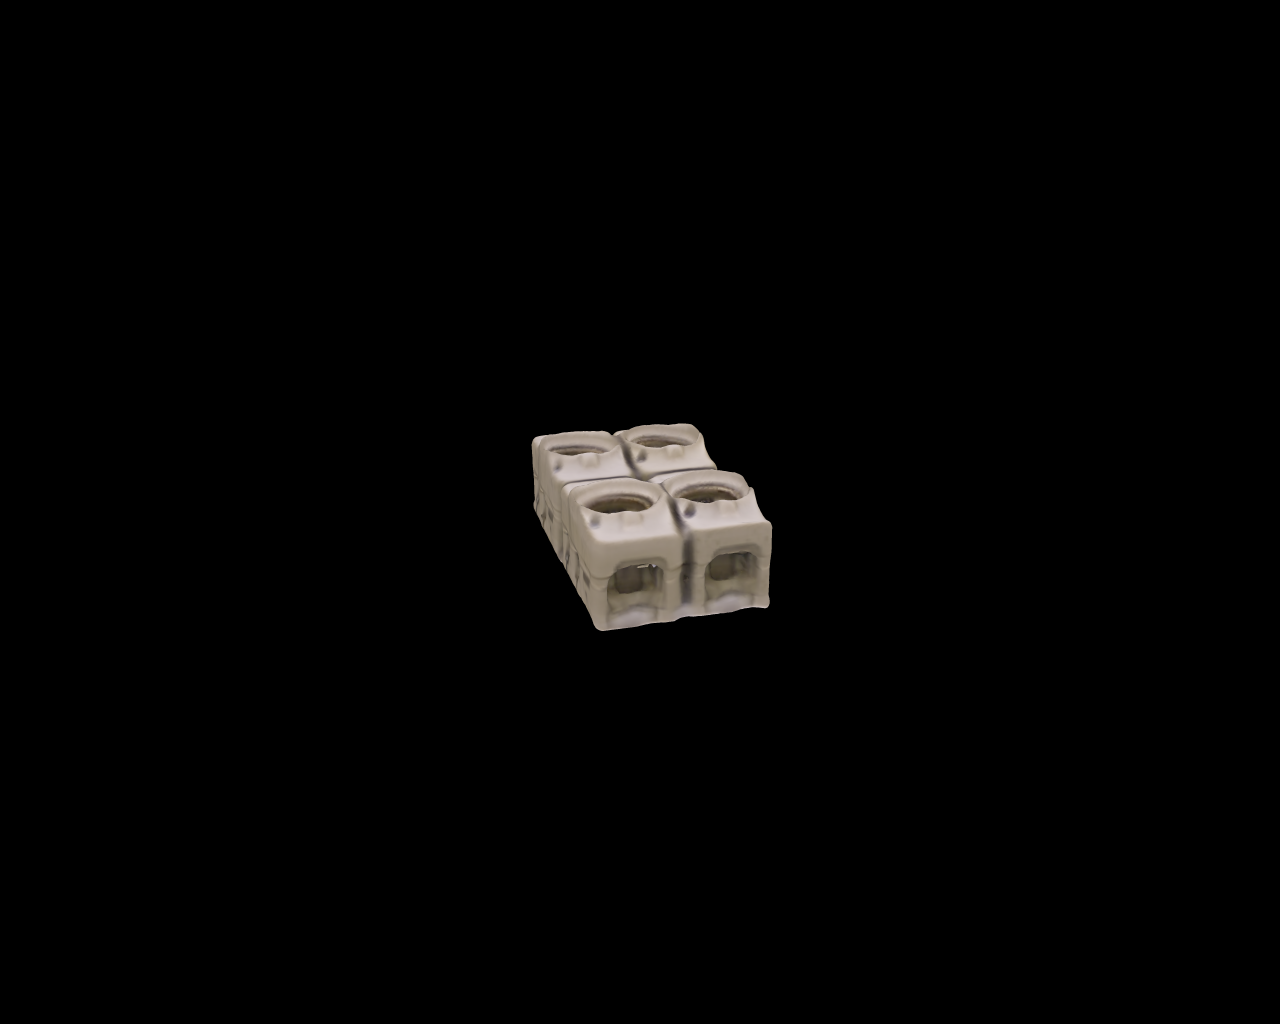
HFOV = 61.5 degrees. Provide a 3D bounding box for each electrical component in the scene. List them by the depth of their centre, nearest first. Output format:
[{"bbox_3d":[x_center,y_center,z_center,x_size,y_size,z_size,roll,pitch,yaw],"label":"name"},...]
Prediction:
[{"bbox_3d":[0.001,-0.003,0.650,0.105,0.060,0.186,-6,23,-14],"label":"electrical component"}]
